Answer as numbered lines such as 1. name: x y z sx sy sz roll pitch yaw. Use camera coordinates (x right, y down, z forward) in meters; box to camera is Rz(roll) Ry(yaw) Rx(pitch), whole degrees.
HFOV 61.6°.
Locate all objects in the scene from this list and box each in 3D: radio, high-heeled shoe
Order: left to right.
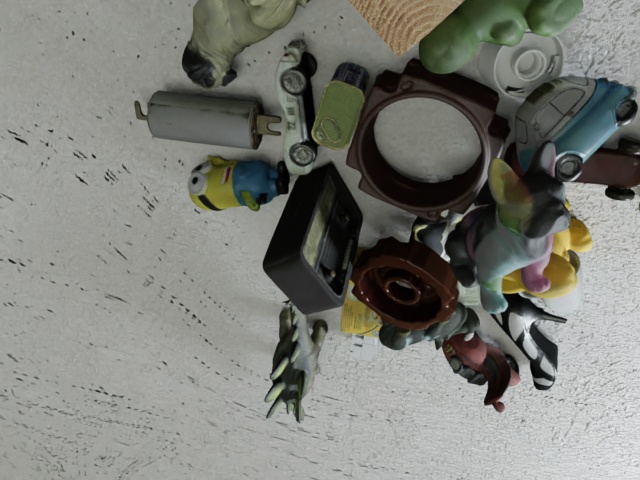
1. radio: -0.002 -0.003 0.849 0.073 0.230 0.131 -16 126 30
2. high-heeled shoe: 0.373 0.196 1.009 0.145 0.086 0.248 11 132 21

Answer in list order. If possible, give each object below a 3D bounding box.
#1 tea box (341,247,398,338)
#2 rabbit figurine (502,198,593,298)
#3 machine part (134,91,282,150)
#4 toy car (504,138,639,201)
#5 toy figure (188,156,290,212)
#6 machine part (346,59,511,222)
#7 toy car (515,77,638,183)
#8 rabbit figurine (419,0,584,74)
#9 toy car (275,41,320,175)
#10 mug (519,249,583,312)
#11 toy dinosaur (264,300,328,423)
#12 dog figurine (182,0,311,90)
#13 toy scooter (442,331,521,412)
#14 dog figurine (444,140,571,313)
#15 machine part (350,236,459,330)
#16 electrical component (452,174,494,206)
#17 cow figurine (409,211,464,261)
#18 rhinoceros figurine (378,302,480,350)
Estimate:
1. tea box: 0.094 0.101 1.008 0.098 0.068 0.169 10 130 7
2. rabbit figurine: 0.327 0.021 0.816 0.162 0.173 0.121 -22 123 24
3. machine part: -0.178 -0.188 0.848 0.243 0.079 0.079 7 129 8
4. toy car: 0.371 -0.110 0.777 0.202 0.053 0.089 6 112 11
5. toy figure: -0.140 -0.090 0.913 0.180 0.082 0.089 -2 125 13
6. machine part: 0.151 -0.139 0.778 0.201 0.087 0.200 23 129 3
7. toy car: 0.308 -0.151 0.684 0.103 0.109 0.161 36 114 -12
8. rabbit figurine: 0.185 -0.271 0.636 0.170 0.159 0.121 -34 112 14
9. toy car: -0.032 -0.193 0.805 0.056 0.073 0.201 3 128 13
10. mug: 0.390 0.078 0.904 0.110 0.081 0.107 -20 129 23
11. toy dinosaur: -0.048 0.242 1.076 0.105 0.199 0.470 5 130 7
12. dog figurine: -0.106 -0.289 0.749 0.172 0.121 0.190 19 144 4
13. toy scooter: 0.309 0.250 1.025 0.184 0.135 0.075 32 130 -9
14. dog figurine: 0.238 -0.029 0.694 0.108 0.192 0.218 -16 127 -10
15. machine part: 0.136 0.071 0.869 0.180 0.056 0.179 18 142 15
16. electrical component: 0.259 -0.086 0.846 0.094 0.021 0.063 -6 125 20
17. cow figurine: 0.182 0.025 0.898 0.068 0.098 0.167 25 133 30
18. rhinoceros figurine: 0.202 0.157 0.979 0.190 0.073 0.112 -10 131 -13
